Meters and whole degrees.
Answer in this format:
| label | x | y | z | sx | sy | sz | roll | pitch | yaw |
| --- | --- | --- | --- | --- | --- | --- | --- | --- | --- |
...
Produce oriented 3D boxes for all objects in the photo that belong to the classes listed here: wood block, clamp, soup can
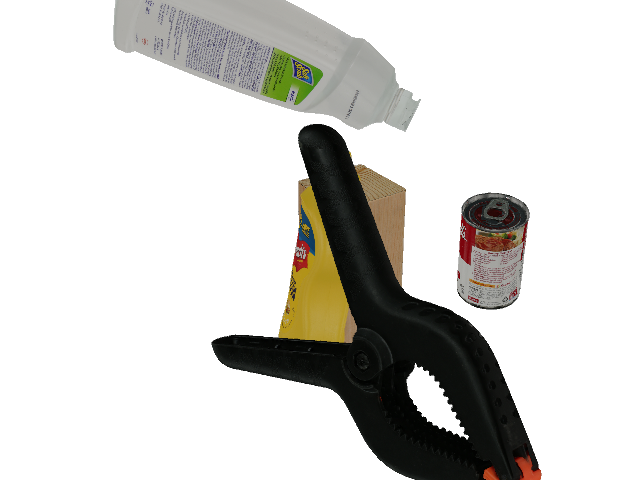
| label | x | y | z | sx | sy | sz | roll | pitch | yaw |
| --- | --- | --- | --- | --- | --- | --- | --- | --- | --- |
| wood block | 0.034 | 0.031 | 1.219 | 0.090 | 0.206 | 0.090 | -17 | 31 | -29 |
| clamp | 0.032 | 0.048 | 0.555 | 0.210 | 0.165 | 0.036 | 36 | 32 | 32 |
| soup can | 0.176 | 0.011 | 1.095 | 0.068 | 0.102 | 0.068 | -1 | 36 | 1 |

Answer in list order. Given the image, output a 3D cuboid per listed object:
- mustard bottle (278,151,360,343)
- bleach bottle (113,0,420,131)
| label | x | y | z | sx | sy | sz | roll | pitch | yaw |
| --- | --- | --- | --- | --- | --- | --- | --- | --- | --- |
| mustard bottle | 0.004 | 0.012 | 0.948 | 0.058 | 0.192 | 0.096 | 6 | 19 | -10 |
| bleach bottle | -0.041 | -0.150 | 0.862 | 0.251 | 0.068 | 0.103 | 26 | -31 | 1 |
